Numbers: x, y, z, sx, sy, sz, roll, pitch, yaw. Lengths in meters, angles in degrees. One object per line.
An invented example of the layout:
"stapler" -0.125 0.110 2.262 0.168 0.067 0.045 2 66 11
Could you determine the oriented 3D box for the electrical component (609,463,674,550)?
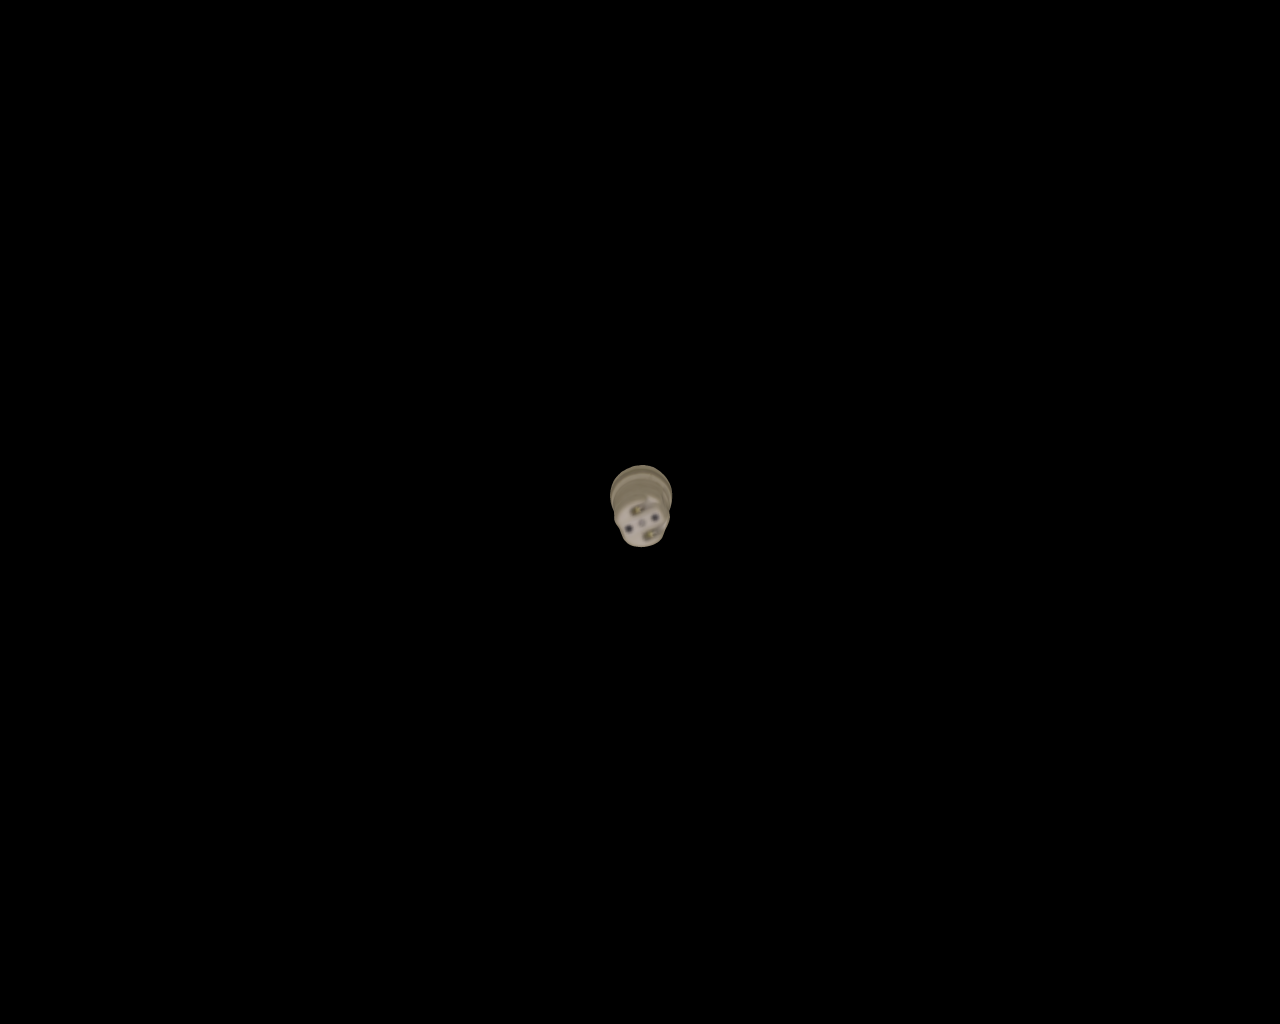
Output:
"electrical component" 0.001 -0.003 0.650 0.040 0.040 0.046 0 25 0
